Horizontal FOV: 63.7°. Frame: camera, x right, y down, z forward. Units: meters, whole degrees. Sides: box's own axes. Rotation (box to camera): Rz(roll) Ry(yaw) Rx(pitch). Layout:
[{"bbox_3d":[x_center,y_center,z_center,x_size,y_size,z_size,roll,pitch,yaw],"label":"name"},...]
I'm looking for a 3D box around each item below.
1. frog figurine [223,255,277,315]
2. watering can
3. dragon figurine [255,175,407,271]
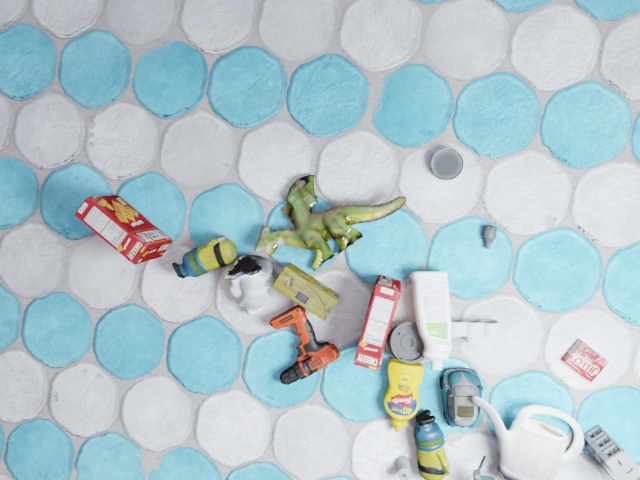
[{"bbox_3d":[-0.182,0.124,1.427,0.137,0.125,0.156,-22,126,-1],"label":"frog figurine"},{"bbox_3d":[0.517,0.525,1.329,0.347,0.104,0.224,17,93,-11],"label":"watering can"},{"bbox_3d":[0.004,-0.070,1.389,0.409,0.122,0.244,-37,80,5],"label":"dragon figurine"}]
